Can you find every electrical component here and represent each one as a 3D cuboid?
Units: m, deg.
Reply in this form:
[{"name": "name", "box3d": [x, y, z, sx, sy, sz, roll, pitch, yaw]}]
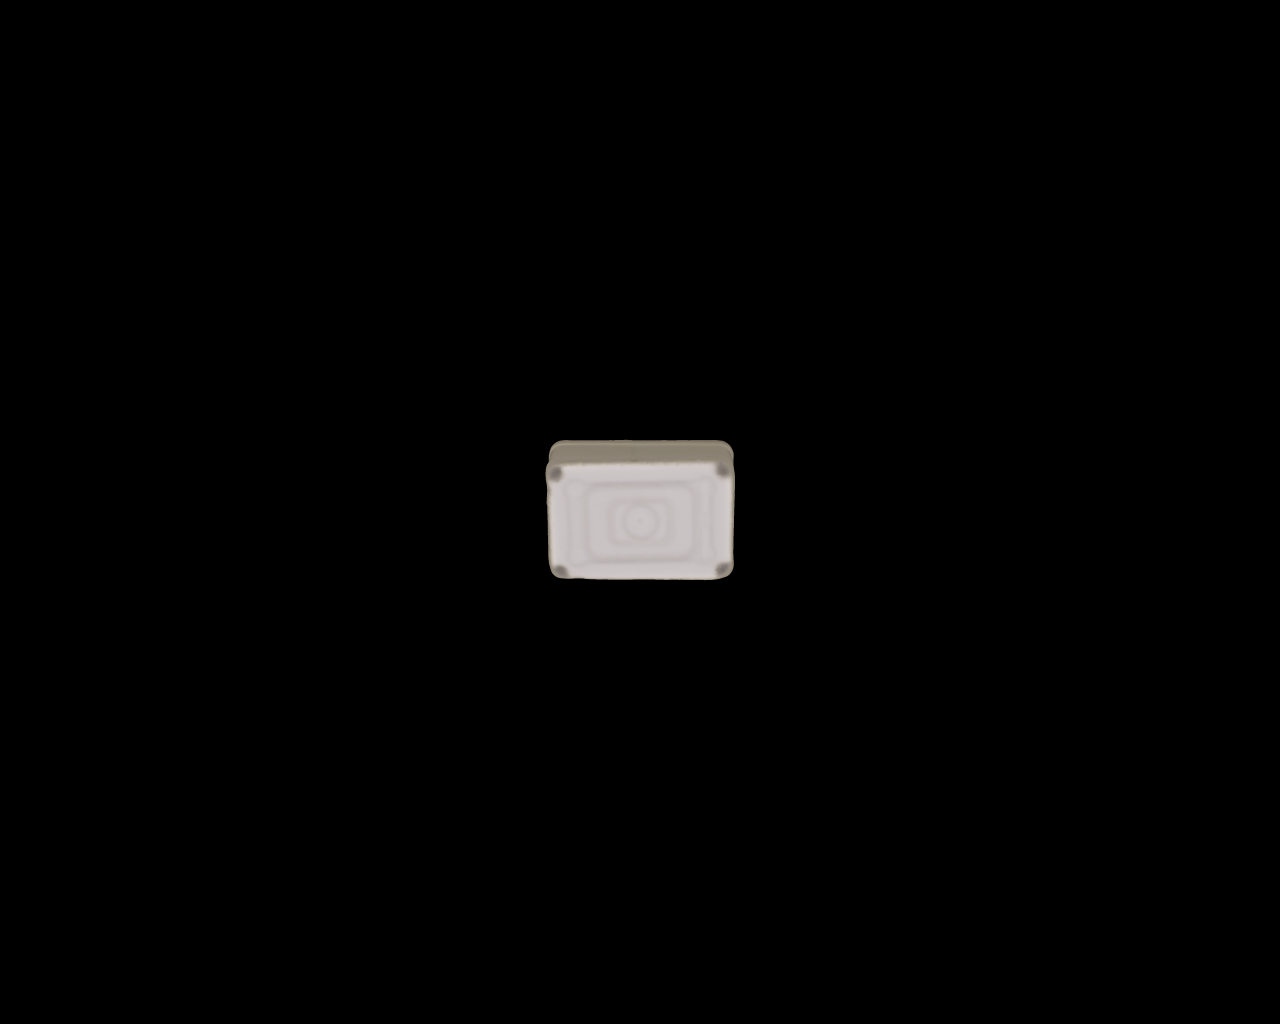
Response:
[{"name": "electrical component", "box3d": [0.001, -0.003, 0.650, 0.113, 0.078, 0.057, 0, 17, 0]}]
